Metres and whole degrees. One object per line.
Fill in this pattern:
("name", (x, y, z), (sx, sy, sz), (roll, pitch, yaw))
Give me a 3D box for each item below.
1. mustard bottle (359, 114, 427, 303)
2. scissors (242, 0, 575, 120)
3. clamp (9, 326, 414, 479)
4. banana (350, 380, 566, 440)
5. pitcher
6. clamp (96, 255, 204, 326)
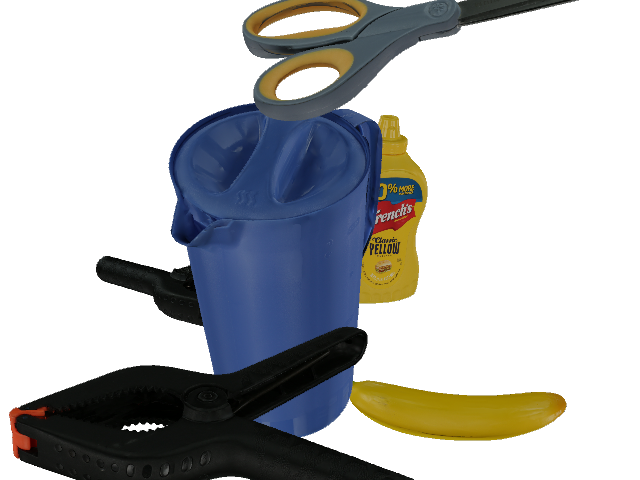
("mustard bottle", (0.060, -0.033, 1.082), (0.096, 0.192, 0.058), (-2, 22, -18))
("scissors", (0.050, -0.098, 0.535), (0.202, 0.096, 0.016), (2, -37, 21))
("clamp", (-0.055, 0.093, 0.573), (0.210, 0.036, 0.164), (1, 24, -3))
("banana", (0.110, 0.137, 0.886), (0.198, 0.037, 0.069), (8, 33, 0))
("pitcher", (-0.023, 0.025, 0.783), (0.149, 0.243, 0.145), (-4, 41, -2))
("clamp", (-0.123, 0.041, 1.022), (0.120, 0.039, 0.172), (-18, 31, -37))
